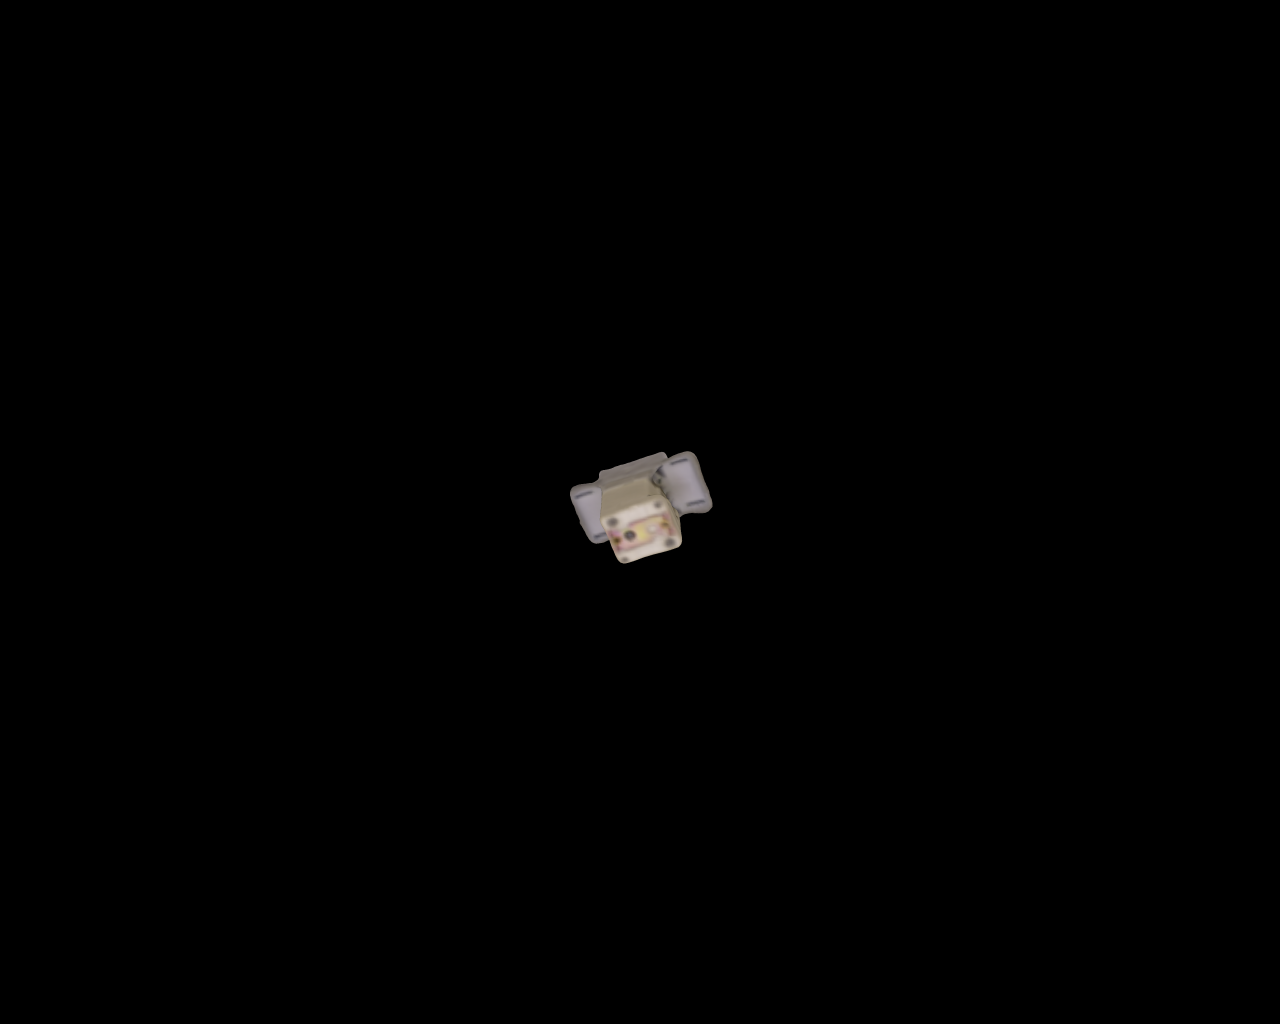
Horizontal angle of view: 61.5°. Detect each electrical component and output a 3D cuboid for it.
[{"bbox_3d":[0.001,-0.003,0.650,0.081,0.042,0.064,-18,29,10],"label":"electrical component"}]
